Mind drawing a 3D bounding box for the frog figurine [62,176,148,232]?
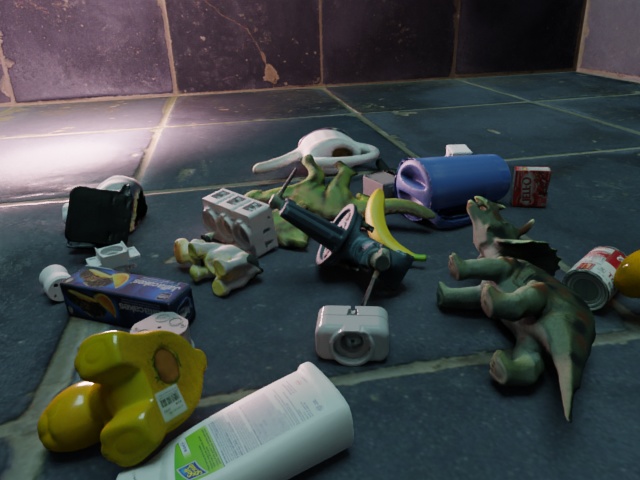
[{"bbox_3d":[-0.463,-0.081,1.099,0.159,0.120,0.141,8,43,-6],"label":"frog figurine"}]

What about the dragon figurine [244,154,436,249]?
[{"bbox_3d":[0.003,-0.053,1.061,0.413,0.119,0.247,20,49,33],"label":"dragon figurine"}]

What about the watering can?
[{"bbox_3d":[-0.015,-0.238,1.418,0.348,0.102,0.228,-6,24,-8],"label":"watering can"}]
